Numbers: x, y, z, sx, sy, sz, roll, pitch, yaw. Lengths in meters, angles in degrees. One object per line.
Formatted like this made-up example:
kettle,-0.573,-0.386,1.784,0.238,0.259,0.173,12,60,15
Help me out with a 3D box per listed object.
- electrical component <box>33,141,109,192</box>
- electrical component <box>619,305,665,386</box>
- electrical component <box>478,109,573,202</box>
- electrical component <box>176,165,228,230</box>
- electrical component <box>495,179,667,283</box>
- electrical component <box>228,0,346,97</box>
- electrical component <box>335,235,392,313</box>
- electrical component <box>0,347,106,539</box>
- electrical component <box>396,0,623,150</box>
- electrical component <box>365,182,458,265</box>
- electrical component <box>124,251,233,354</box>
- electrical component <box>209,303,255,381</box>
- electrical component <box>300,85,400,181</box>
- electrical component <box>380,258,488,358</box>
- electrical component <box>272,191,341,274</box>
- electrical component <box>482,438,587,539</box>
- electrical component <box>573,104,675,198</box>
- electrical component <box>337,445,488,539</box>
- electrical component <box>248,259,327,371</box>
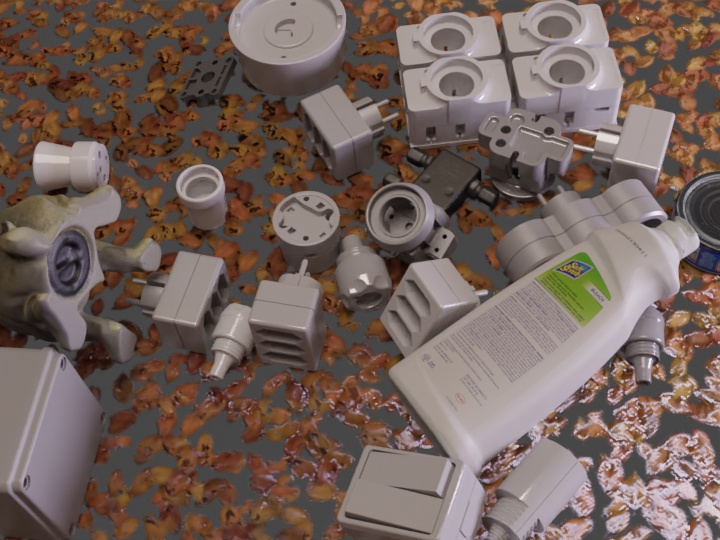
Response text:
electrical component,-0.256,-0.092,0.954,0.055,0.045,0.045,1,57,5
electrical component,0.216,0.059,0.823,0.035,0.035,0.061,2,60,6
electrical component,0.140,-0.095,0.916,0.078,0.057,0.058,22,61,18
electrical component,-0.134,-0.061,0.923,0.040,0.046,0.040,-2,57,3
electrical component,0.172,-0.039,0.879,0.138,0.052,0.073,-23,58,-10
electrical component,-0.065,-0.211,1.006,0.108,0.060,0.108,-2,57,3
electrical component,0.000,0.000,0.874,0.043,0.043,0.062,-14,55,-4
electrical component,-0.236,0.126,0.773,0.056,0.108,0.108,2,57,9
electrical component,0.131,-0.178,0.968,0.186,0.060,0.105,-7,57,0
electrical component,0.037,-0.038,0.877,0.078,0.057,0.058,30,87,22
electrical component,-0.152,0.023,0.869,0.077,0.047,0.065,10,58,11
electrical component,-0.102,0.059,0.849,0.035,0.035,0.061,15,62,14
electrical component,-0.003,-0.129,0.956,0.077,0.047,0.065,-26,59,-12
electrical component,0.068,0.029,0.841,0.077,0.065,0.047,-9,51,-36
electrical component,-0.042,-0.030,0.894,0.055,0.047,0.055,-2,57,3
electrical component,0.118,0.162,0.757,0.043,0.043,0.081,37,67,25
electrical component,0.222,-0.104,0.921,0.077,0.047,0.065,15,60,14
electrical component,0.030,0.162,0.744,0.096,0.061,0.061,4,55,31
electrical component,-0.051,0.028,0.846,0.047,0.065,0.076,9,58,11
